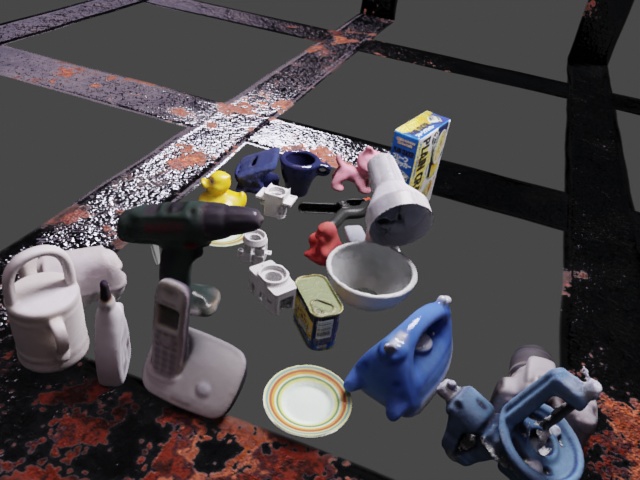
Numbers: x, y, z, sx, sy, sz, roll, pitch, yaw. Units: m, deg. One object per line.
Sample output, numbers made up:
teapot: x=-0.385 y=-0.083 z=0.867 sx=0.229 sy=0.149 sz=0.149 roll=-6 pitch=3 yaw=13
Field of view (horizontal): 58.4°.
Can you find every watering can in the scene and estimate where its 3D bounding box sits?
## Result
watering can: x=-0.402 y=0.086 z=0.825 sx=0.172 sy=0.194 sz=0.101 roll=23 pitch=38 yaw=21

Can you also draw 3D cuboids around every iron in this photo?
iron: x=0.152 y=0.155 z=0.888 sx=0.118 sy=0.141 sz=0.259 roll=28 pitch=40 yaw=27

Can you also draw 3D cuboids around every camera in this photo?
camera: x=0.339 y=0.222 z=0.866 sx=0.143 sy=0.101 sz=0.137 roll=17 pitch=36 yaw=12

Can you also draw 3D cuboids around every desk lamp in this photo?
desk lamp: x=0.122 y=-0.044 z=1.100 sx=0.118 sy=0.213 sz=0.203 roll=-2 pitch=36 yaw=-14

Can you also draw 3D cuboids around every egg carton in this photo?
egg carton: x=-0.407 y=0.066 z=0.962 sx=0.151 sy=0.069 sz=0.107 roll=-11 pitch=39 yaw=-25

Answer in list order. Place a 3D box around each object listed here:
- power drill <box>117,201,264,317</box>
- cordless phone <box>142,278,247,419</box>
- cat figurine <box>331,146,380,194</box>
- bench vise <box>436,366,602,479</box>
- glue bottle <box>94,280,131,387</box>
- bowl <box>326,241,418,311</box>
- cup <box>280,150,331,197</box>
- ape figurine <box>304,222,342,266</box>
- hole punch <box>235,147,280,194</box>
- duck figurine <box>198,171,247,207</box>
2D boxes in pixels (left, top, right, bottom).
power drill: x=-0.210 y=0.024 z=0.940 sx=0.229 sy=0.208 sz=0.075 roll=7 pitch=35 yaw=-1
cordless phone: x=-0.173 y=0.147 z=0.793 sx=0.147 sy=0.185 sz=0.094 roll=17 pitch=36 yaw=13
cat figurine: x=0.095 y=-0.177 z=1.367 sx=0.128 sy=0.118 sz=0.067 roll=5 pitch=35 yaw=-5
bench vise: x=0.249 y=0.233 z=0.727 sx=0.207 sy=0.220 sz=0.122 roll=16 pitch=36 yaw=12
glue bottle: x=-0.296 y=0.125 z=0.811 sx=0.037 sy=0.173 sz=0.078 roll=3 pitch=35 yaw=-7
bowl: x=0.089 y=0.077 z=1.043 sx=0.167 sy=0.075 sz=0.167 roll=6 pitch=35 yaw=-4
cup: x=-0.036 y=-0.146 z=1.316 sx=0.117 sy=0.095 sz=0.091 roll=10 pitch=35 yaw=3
ape figurine: x=0.010 y=0.004 z=1.115 sx=0.076 sy=0.092 sz=0.077 roll=5 pitch=35 yaw=-4
hole punch: x=-0.144 y=-0.163 z=1.321 sx=0.101 sy=0.091 sz=0.108 roll=6 pitch=35 yaw=-2
duck figurine: x=-0.210 y=-0.107 z=1.233 sx=0.104 sy=0.086 sz=0.077 roll=6 pitch=35 yaw=-3
